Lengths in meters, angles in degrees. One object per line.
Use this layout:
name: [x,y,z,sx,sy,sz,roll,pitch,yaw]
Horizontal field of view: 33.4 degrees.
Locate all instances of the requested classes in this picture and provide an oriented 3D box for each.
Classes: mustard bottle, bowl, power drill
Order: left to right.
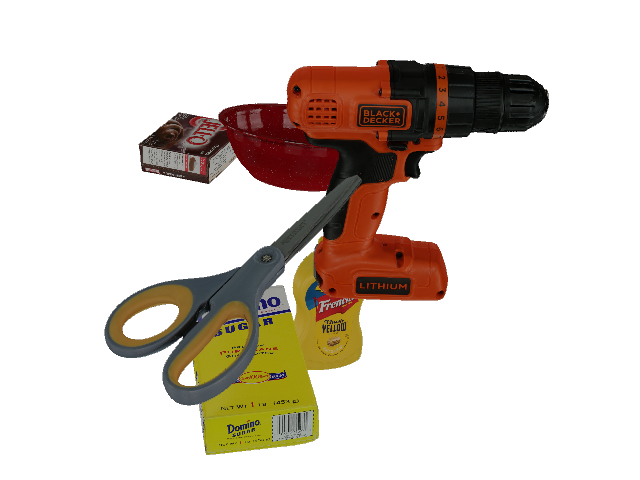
bowl: [-0.018,-0.085,1.004,0.162,0.055,0.162,6,19,-2]
mustard bottle: [0.012,0.069,1.353,0.096,0.192,0.058,-5,26,-20]
power drill: [0.066,-0.044,0.790,0.184,0.188,0.057,3,34,0]

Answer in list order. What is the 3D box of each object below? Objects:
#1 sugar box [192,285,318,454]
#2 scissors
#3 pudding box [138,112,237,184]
sugar box: [-0.062,0.104,0.913,0.093,0.048,0.176,-5,34,-11]
scissors: [-0.052,0.016,0.625,0.096,0.016,0.201,10,43,18]
pudding box: [-0.148,-0.110,1.251,0.090,0.039,0.113,11,31,15]
